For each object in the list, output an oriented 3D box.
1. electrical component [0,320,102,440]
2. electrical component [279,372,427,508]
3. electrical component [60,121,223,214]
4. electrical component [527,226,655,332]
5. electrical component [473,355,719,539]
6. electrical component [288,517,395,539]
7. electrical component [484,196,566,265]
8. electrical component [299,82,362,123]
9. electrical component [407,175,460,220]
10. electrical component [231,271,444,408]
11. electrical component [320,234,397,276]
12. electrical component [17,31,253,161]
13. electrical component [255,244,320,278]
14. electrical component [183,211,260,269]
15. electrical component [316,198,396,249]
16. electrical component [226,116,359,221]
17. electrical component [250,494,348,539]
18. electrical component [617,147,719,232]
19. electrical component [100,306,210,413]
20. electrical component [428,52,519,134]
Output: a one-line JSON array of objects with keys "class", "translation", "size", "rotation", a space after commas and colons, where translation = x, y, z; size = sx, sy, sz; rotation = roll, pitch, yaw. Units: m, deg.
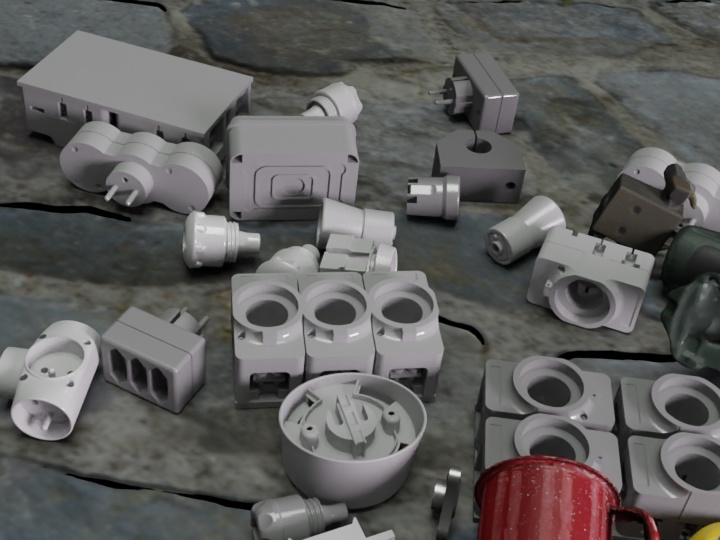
[{"class": "electrical component", "translation": [-0.231, 0.074, 0.760], "size": [0.079, 0.044, 0.077], "rotation": [7, 41, 1]}, {"class": "electrical component", "translation": [-0.006, 0.111, 0.732], "size": [0.099, 0.064, 0.099], "rotation": [4, 42, -3]}, {"class": "electrical component", "translation": [-0.196, -0.080, 0.934], "size": [0.138, 0.052, 0.073], "rotation": [13, 42, 8]}, {"class": "electrical component", "translation": [0.188, 0.010, 0.884], "size": [0.089, 0.050, 0.055], "rotation": [18, 42, 13]}, {"class": "electrical component", "translation": [0.176, 0.125, 0.744], "size": [0.186, 0.060, 0.105], "rotation": [7, 41, 1]}, {"class": "electrical component", "translation": [-0.013, 0.194, 0.656], "size": [0.081, 0.042, 0.063], "rotation": [-14, 49, -21]}, {"class": "electrical component", "translation": [0.141, -0.032, 0.934], "size": [0.065, 0.044, 0.044], "rotation": [-29, 52, -28]}, {"class": "electrical component", "translation": [-0.032, -0.154, 1.048], "size": [0.062, 0.043, 0.043], "rotation": [-32, 54, -33]}, {"class": "electrical component", "translation": [0.066, -0.065, 0.963], "size": [0.046, 0.040, 0.040], "rotation": [3, 41, 3]}, {"class": "electrical component", "translation": [-0.020, 0.048, 0.805], "size": [0.150, 0.061, 0.089], "rotation": [-1, 42, -9]}, {"class": "electrical component", "translation": [0.000, 0.000, 0.875], "size": [0.055, 0.048, 0.066], "rotation": [5, 40, 10]}, {"class": "electrical component", "translation": [-0.208, -0.153, 1.010], "size": [0.186, 0.060, 0.105], "rotation": [17, 42, 11]}, {"class": "electrical component", "translation": [-0.053, 0.001, 0.868], "size": [0.048, 0.048, 0.062], "rotation": [19, 36, 14]}, {"class": "electrical component", "translation": [-0.114, -0.023, 0.888], "size": [0.062, 0.048, 0.048], "rotation": [3, 41, -14]}, {"class": "electrical component", "translation": [-0.002, -0.036, 0.920], "size": [0.065, 0.044, 0.044], "rotation": [7, 41, -7]}, {"class": "electrical component", "translation": [-0.060, -0.090, 0.945], "size": [0.113, 0.078, 0.057], "rotation": [-1, 44, -9]}, {"class": "electrical component", "translation": [-0.038, 0.161, 0.694], "size": [0.061, 0.035, 0.035], "rotation": [-7, 43, -20]}, {"class": "electrical component", "translation": [0.298, -0.057, 0.973], "size": [0.138, 0.052, 0.073], "rotation": [23, 44, 18]}, {"class": "electrical component", "translation": [-0.141, 0.054, 0.793], "size": [0.066, 0.047, 0.076], "rotation": [22, 44, 17]}, {"class": "electrical component", "translation": [0.108, -0.177, 1.089], "size": [0.076, 0.047, 0.083], "rotation": [-8, 43, -16]}]
